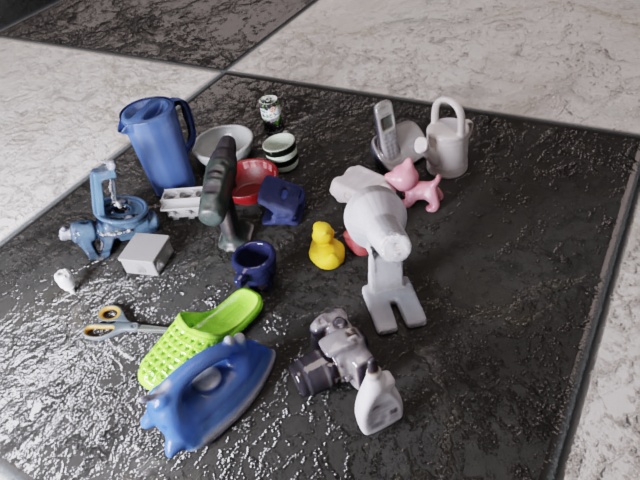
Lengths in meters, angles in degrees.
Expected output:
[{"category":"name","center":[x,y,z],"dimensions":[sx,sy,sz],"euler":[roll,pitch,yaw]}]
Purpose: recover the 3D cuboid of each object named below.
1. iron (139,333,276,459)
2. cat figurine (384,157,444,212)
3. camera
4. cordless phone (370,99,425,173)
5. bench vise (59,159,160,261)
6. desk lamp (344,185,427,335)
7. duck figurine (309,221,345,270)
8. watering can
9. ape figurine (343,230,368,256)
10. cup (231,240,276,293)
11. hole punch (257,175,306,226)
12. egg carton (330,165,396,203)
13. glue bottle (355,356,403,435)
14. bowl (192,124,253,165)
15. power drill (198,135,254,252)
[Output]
[{"category":"iron","center":[-0.185,0.231,0.967],"dimensions":[0.118,0.142,0.259],"euler":[30,55,35]},{"category":"cat figurine","center":[0.215,-0.132,1.306],"dimensions":[0.127,0.118,0.067],"euler":[7,45,18]},{"category":"camera","center":[0.011,0.199,0.995],"dimensions":[0.137,0.101,0.142],"euler":[-23,44,-14]},{"category":"cordless phone","center":[0.193,-0.271,1.411],"dimensions":[0.148,0.185,0.093],"euler":[-32,46,-23]},{"category":"bench vise","center":[-0.484,-0.063,1.287],"dimensions":[0.121,0.220,0.208],"euler":[29,55,35]},{"category":"desk lamp","center":[0.126,0.030,1.075],"dimensions":[0.118,0.214,0.203],"euler":[-14,42,-4]},{"category":"duck figurine","center":[0.011,0.004,1.219],"dimensions":[0.077,0.086,0.104],"euler":[-18,43,-9]},{"category":"watering can","center":[0.299,-0.246,1.357],"dimensions":[0.100,0.194,0.173],"euler":[17,49,27]},{"category":"ape figurine","center":[0.087,-0.018,1.225],"dimensions":[0.077,0.092,0.076],"euler":[3,44,14]},{"category":"cup","center":[-0.133,0.071,1.167],"dimensions":[0.091,0.095,0.118],"euler":[11,46,22]},{"category":"hole punch","center":[-0.088,-0.096,1.344],"dimensions":[0.101,0.091,0.108],"euler":[0,43,11]},{"category":"egg carton","center":[0.099,-0.115,1.346],"dimensions":[0.149,0.069,0.107],"euler":[29,55,35]},{"category":"glue bottle","center":[0.088,0.235,0.888],"dimensions":[0.078,0.173,0.037],"euler":[-22,43,-13]},{"category":"bowl","center":[-0.255,-0.239,1.544],"dimensions":[0.167,0.075,0.167],"euler":[-5,42,5]},{"category":"power drill","center":[-0.207,-0.090,1.272],"dimensions":[0.075,0.209,0.229],"euler":[-2,43,9]}]
